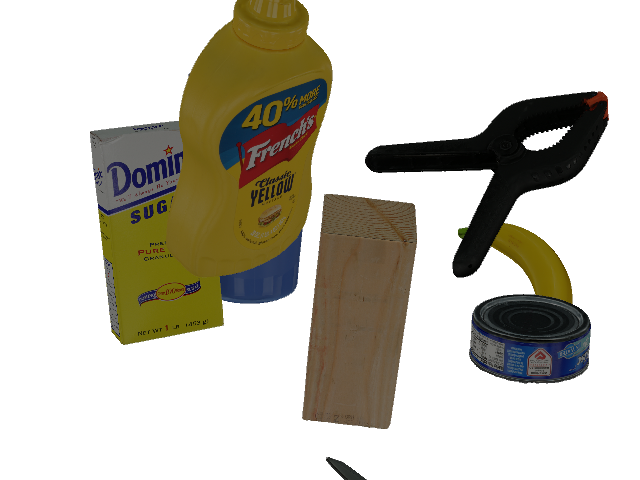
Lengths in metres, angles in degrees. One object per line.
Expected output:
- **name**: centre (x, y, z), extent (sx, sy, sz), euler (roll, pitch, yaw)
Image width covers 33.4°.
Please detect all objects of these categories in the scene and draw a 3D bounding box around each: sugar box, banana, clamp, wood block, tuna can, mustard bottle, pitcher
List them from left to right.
- **sugar box**: centre (-0.135, -0.008, 0.894), extent (0.093, 0.176, 0.048), euler (-10, 18, -23)
- **pitcher**: centre (-0.075, -0.058, 1.129), extent (0.145, 0.243, 0.148), euler (16, 21, 40)
- **mustard bottle**: centre (-0.038, -0.069, 0.621), extent (0.096, 0.192, 0.058), euler (-24, 53, -34)
- **wood block**: centre (0.036, 0.070, 1.039), extent (0.090, 0.206, 0.090), euler (6, 26, 1)
- **clamp**: centre (0.161, -0.061, 0.911), extent (0.210, 0.165, 0.036), euler (-24, -40, -2)
- **tuna can**: centre (0.151, 0.069, 0.771), extent (0.086, 0.034, 0.086), euler (-1, 19, 0)
- **banana**: centre (0.218, 0.032, 1.110), extent (0.069, 0.037, 0.198), euler (-31, 38, -3)

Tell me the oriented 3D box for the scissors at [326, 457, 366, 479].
- **scissors**: centre (0.084, 0.157, 0.523), extent (0.096, 0.016, 0.202), euler (-2, 23, -23)
